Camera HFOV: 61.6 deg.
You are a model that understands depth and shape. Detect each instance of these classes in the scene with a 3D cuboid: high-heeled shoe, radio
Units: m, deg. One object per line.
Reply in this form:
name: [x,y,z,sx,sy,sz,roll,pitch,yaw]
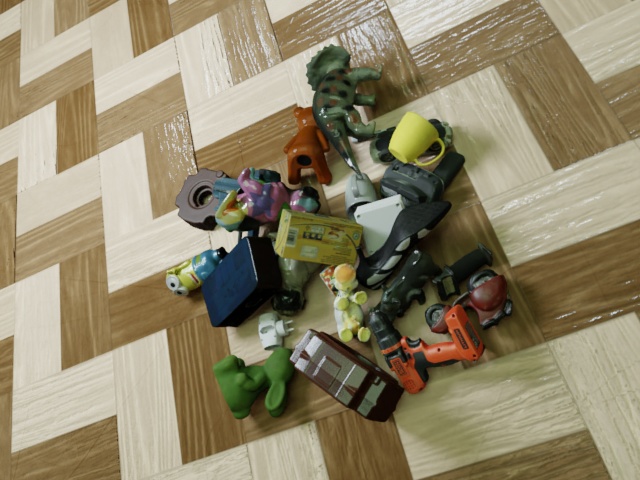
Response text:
high-heeled shoe: [0.184,0.019,1.153,0.249,0.145,0.086,-26,41,6]
radio: [-0.184,0.102,1.242,0.229,0.073,0.131,-44,55,38]

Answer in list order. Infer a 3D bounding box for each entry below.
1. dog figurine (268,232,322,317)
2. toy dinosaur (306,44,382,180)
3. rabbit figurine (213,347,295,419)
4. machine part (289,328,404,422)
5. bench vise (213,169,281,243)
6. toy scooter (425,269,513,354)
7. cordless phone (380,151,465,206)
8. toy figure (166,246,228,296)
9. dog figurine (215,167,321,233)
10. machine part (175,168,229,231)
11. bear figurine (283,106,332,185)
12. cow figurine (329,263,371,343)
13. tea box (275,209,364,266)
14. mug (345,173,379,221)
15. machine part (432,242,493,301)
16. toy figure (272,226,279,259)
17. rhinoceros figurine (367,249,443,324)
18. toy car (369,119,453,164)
dog figurine: [-0.035,0.073,1.257,0.172,0.121,0.190,-7,101,-17]
toy dinosaur: [0.044,-0.331,1.313,0.192,0.131,0.405,9,55,2]
rabbit figurine: [-0.127,0.303,1.169,0.170,0.121,0.159,-25,64,-6]
machine part: [0.056,0.263,1.056,0.201,0.201,0.087,30,83,30]
bench vise: [-0.171,-0.059,1.342,0.224,0.129,0.240,9,96,10]
toy scooter: [0.314,0.153,1.074,0.184,0.075,0.135,-37,60,7]
cordless phone: [0.238,-0.154,1.247,0.147,0.088,0.184,30,70,31]
toy figure: [-0.304,0.079,1.353,0.180,0.089,0.082,-30,90,10]
dog figurine: [-0.105,-0.063,1.228,0.219,0.108,0.191,33,93,0]
machine part: [-0.309,-0.112,1.455,0.179,0.056,0.179,-9,65,20]
bear figurine: [-0.025,-0.250,1.379,0.120,0.131,0.196,-1,47,10]
cow figurine: [0.060,0.130,1.150,0.068,0.098,0.167,-7,93,-7]
tea box: [-0.002,-0.003,1.152,0.068,0.169,0.098,-144,67,-66]
mug: [0.091,-0.112,1.266,0.081,0.109,0.107,-20,49,18]
machine part: [0.299,0.066,1.123,0.139,0.084,0.039,-37,36,-6]
toy figure: [-0.091,0.006,1.315,0.064,0.058,0.154,25,75,-4]
rhinoceros figurine: [0.176,0.108,1.125,0.073,0.112,0.190,41,107,26]
toy car: [0.218,-0.234,1.293,0.202,0.056,0.073,-11,58,16]
